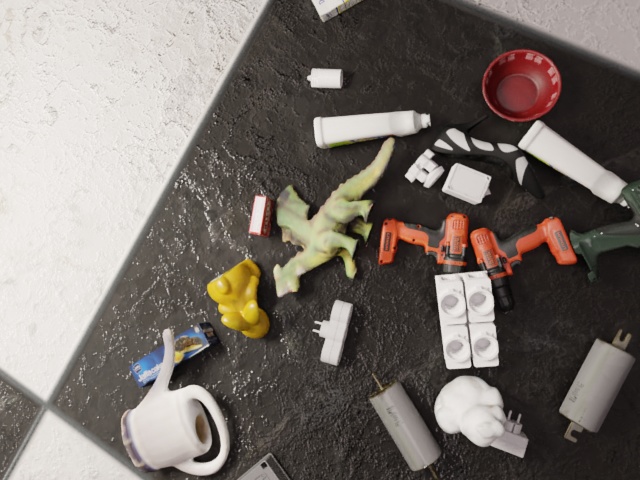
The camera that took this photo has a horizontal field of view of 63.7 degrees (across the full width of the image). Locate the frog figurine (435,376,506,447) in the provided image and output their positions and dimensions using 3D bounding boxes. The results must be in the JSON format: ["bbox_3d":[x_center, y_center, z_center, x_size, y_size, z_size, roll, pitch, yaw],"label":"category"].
[{"bbox_3d":[0.296,0.340,1.019,0.137,0.124,0.158,-18,-9,9],"label":"frog figurine"}]

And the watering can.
[{"bbox_3d":[-0.340,0.382,1.150,0.224,0.346,0.105,-23,7,6],"label":"watering can"}]

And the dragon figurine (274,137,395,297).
[{"bbox_3d":[0.004,-0.058,1.157,0.244,0.412,0.121,18,-4,20],"label":"dragon figurine"}]
